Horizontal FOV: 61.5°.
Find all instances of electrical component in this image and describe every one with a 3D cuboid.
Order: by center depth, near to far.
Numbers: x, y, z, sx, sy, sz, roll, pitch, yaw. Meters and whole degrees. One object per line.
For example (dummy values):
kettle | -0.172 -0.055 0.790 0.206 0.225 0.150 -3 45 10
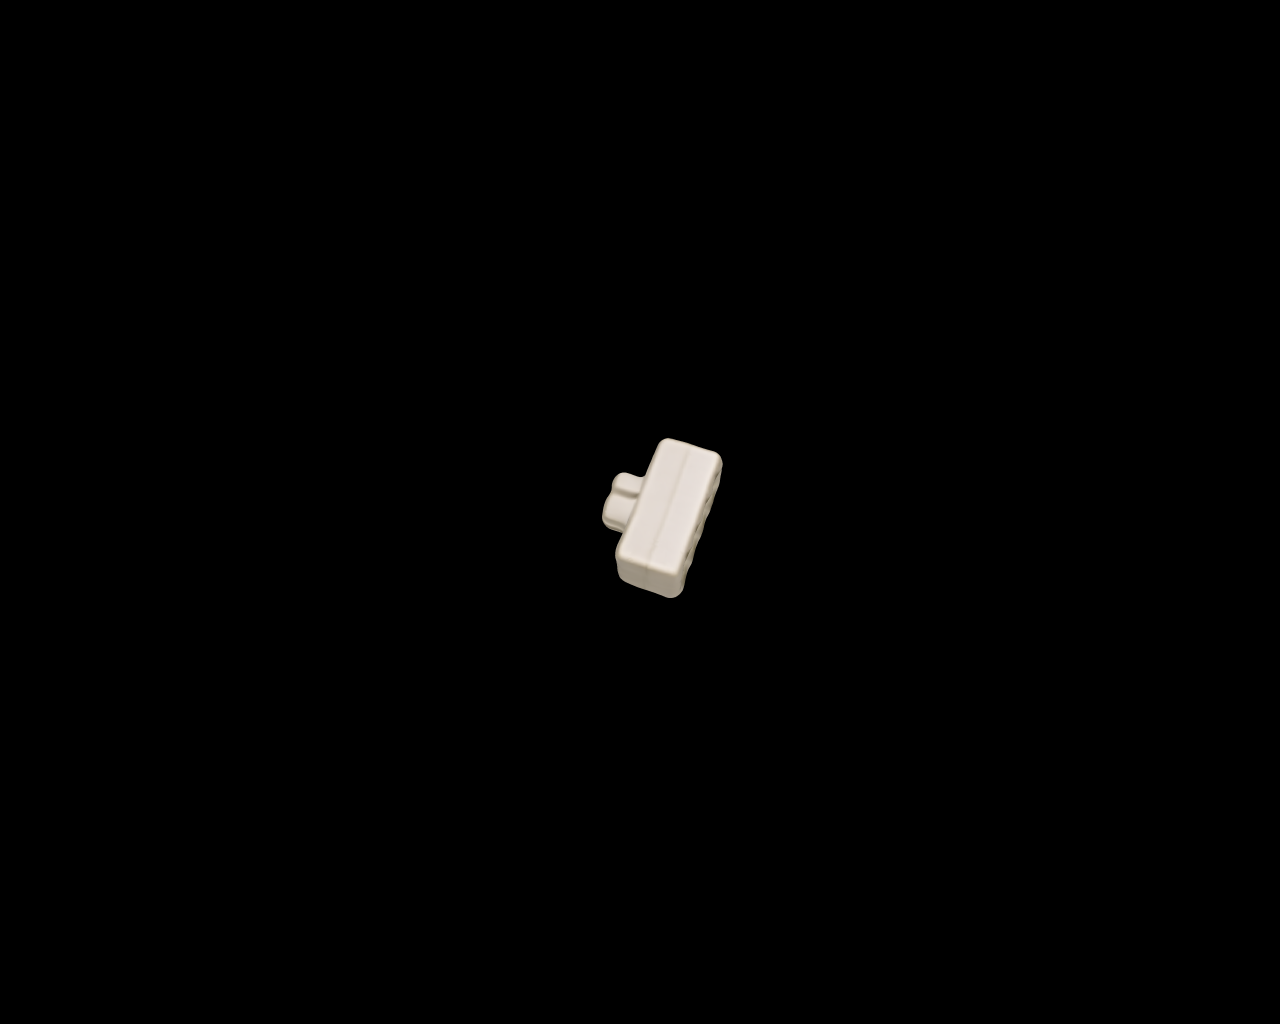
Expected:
electrical component | 0.001 -0.003 0.650 0.076 0.083 0.047 19 -19 7
